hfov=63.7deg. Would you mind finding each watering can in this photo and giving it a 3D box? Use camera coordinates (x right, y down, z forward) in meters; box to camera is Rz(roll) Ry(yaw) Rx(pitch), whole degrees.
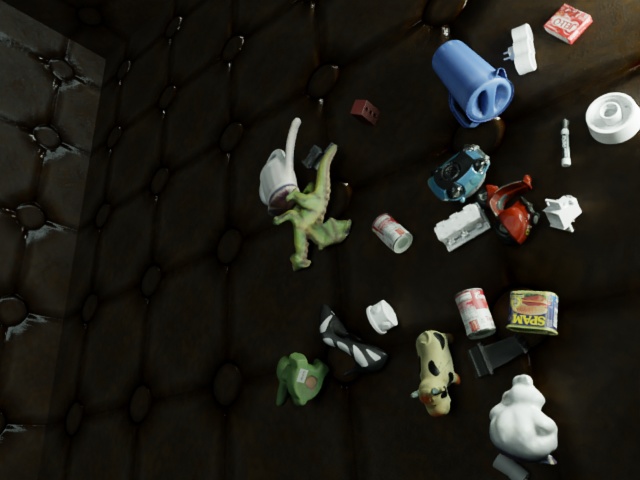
[{"bbox_3d":[-0.127,-0.227,1.751,0.340,0.104,0.229,-55,44,41],"label":"watering can"}]

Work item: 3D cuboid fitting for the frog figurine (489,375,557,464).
[{"bbox_3d":[0.415,0.361,1.049,0.137,0.122,0.160,-1,83,61],"label":"frog figurine"}]

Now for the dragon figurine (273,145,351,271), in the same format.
[{"bbox_3d":[0.005,-0.082,1.634,0.246,0.122,0.407,39,102,26],"label":"dragon figurine"}]
